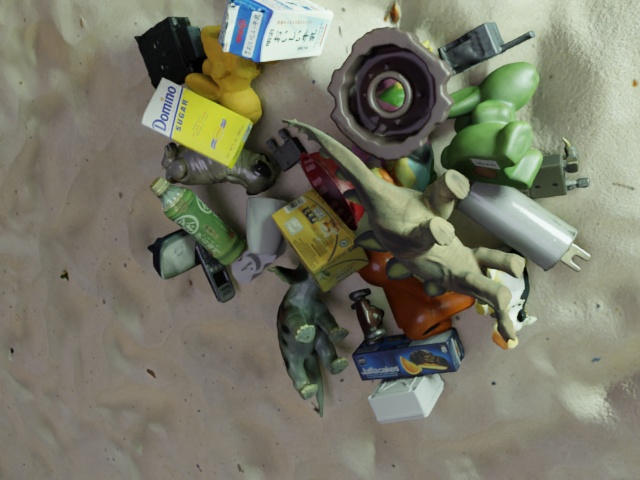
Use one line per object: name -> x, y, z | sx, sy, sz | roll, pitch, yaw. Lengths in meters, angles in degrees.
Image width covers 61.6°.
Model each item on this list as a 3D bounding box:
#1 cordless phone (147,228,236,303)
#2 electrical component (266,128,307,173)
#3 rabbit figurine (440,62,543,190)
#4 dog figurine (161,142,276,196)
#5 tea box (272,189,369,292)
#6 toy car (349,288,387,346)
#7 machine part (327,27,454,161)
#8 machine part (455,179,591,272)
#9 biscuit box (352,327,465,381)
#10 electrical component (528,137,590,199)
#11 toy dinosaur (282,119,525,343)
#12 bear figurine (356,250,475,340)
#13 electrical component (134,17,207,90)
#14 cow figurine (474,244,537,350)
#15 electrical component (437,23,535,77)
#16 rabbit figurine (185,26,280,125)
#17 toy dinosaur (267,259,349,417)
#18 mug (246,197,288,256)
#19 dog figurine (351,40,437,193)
cordless phone -> -0.265, 0.064, 1.135 | 0.089, 0.146, 0.184 | -22, 96, 43
electrical component -> -0.058, -0.159, 1.006 | 0.063, 0.021, 0.094 | -34, 92, 35
rabbit figurine -> 0.252, -0.171, 0.775 | 0.159, 0.121, 0.170 | 11, 76, 46
dog figurine -> -0.195, -0.128, 1.035 | 0.190, 0.121, 0.172 | 44, 124, 6
tea box -> -0.002, -0.003, 0.936 | 0.170, 0.098, 0.068 | 54, 175, 42
toy car -> 0.089, 0.139, 0.958 | 0.053, 0.202, 0.089 | -17, 73, -1
machine part -> 0.100, -0.204, 0.760 | 0.180, 0.056, 0.179 | 7, 109, 22
machine part -> 0.298, -0.032, 0.823 | 0.243, 0.079, 0.079 | 36, 123, 11
biscuit box -> 0.163, 0.216, 1.011 | 0.203, 0.059, 0.062 | -16, 101, 33
electrical component -> 0.337, -0.104, 0.795 | 0.102, 0.045, 0.078 | -11, 132, 35
toy dinosaur -> 0.133, -0.017, 0.780 | 0.471, 0.105, 0.199 | 49, 150, -13
bear figurine -> 0.150, 0.075, 0.943 | 0.196, 0.132, 0.120 | 56, 141, 29
electrical component -> -0.278, -0.357, 1.027 | 0.134, 0.058, 0.114 | -13, 105, 33
cow figurine -> 0.305, 0.090, 0.872 | 0.068, 0.098, 0.167 | 22, 133, 68
electrical component -> 0.235, -0.278, 0.760 | 0.119, 0.075, 0.047 | -21, 99, 38
rabbit figurine -> -0.157, -0.285, 0.957 | 0.163, 0.122, 0.173 | 10, 134, 17
toy dinosaur -> -0.033, 0.176, 1.072 | 0.192, 0.131, 0.404 | -122, 31, -44
mug -> -0.094, -0.022, 1.033 | 0.081, 0.109, 0.107 | 1, 82, 66
dog figurine -> 0.128, -0.197, 0.837 | 0.192, 0.108, 0.219 | 33, 119, 15
